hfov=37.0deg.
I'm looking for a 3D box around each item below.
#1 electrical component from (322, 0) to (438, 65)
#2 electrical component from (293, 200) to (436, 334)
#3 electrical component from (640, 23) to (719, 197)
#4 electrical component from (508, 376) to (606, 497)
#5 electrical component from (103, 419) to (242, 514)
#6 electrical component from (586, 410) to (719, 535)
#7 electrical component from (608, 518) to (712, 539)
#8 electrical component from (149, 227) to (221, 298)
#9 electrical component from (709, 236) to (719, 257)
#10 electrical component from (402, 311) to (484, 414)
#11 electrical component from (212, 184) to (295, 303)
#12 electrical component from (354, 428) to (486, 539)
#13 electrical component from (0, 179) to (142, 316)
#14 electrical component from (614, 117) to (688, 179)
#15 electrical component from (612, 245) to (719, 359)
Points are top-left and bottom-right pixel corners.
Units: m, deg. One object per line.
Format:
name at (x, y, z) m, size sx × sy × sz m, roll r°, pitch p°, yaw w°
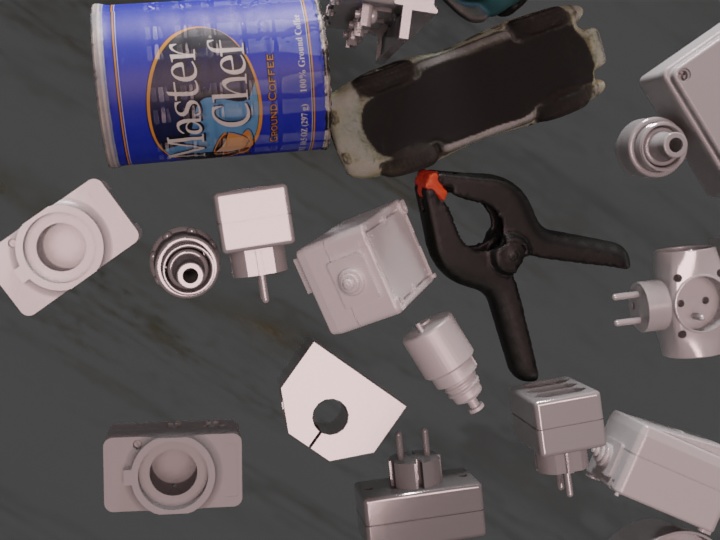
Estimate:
electrical component at (0.011, -0.181, 0.690) m, size 0.063 × 0.121 × 0.078 m, roll 7°, pitch 93°, yaw -6°
electrical component at (0.000, 0.000, 0.711) m, size 0.061 × 0.096 × 0.061 m, roll -21°, pitch 98°, yaw 25°
electrical component at (0.277, -0.123, 0.767) m, size 0.109 × 0.056 × 0.108 m, roll -35°, pitch 98°, yaw -5°
electrical component at (0.140, 0.121, 0.758) m, size 0.047 × 0.066 × 0.076 m, roll -9°, pitch 95°, yaw -8°
electrical component at (-0.125, 0.131, 0.724) m, size 0.089 × 0.056 × 0.050 m, roll -1°, pitch 94°, yaw -9°
electrical component at (0.212, 0.138, 0.772) m, size 0.096 × 0.062 × 0.061 m, roll 24°, pitch 90°, yaw -10°
electrical component at (0.219, 0.230, 0.779) m, size 0.099 × 0.064 × 0.099 m, roll -1°, pitch 94°, yaw -8°
electrical component at (-0.114, -0.002, 0.712) m, size 0.048 × 0.062 × 0.048 m, roll -2°, pitch 101°, yaw -12°
electrical component at (0.291, 0.008, 0.768) m, size 0.047 × 0.077 × 0.065 m, roll -7°, pitch 95°, yaw -8°
electrical component at (0.062, 0.066, 0.756) m, size 0.040 × 0.040 × 0.078 m, roll -33°, pitch 98°, yaw -5°
electrical component at (-0.069, -0.016, 0.717) m, size 0.047 × 0.066 × 0.076 m, roll -9°, pitch 95°, yaw -8°
electrical component at (0.040, 0.149, 0.754) m, size 0.083 × 0.047 × 0.075 m, roll -6°, pitch 95°, yaw -8°
electrical component at (-0.193, -0.016, 0.704) m, size 0.089 × 0.056 × 0.050 m, roll -36°, pitch 98°, yaw -5°
electrical component at (0.209, -0.086, 0.757) m, size 0.043 × 0.062 × 0.043 m, roll -1°, pitch 94°, yaw -9°
electrical component at (0.220, 0.024, 0.775) m, size 0.079 × 0.044 × 0.077 m, roll -7°, pitch 95°, yaw -8°
